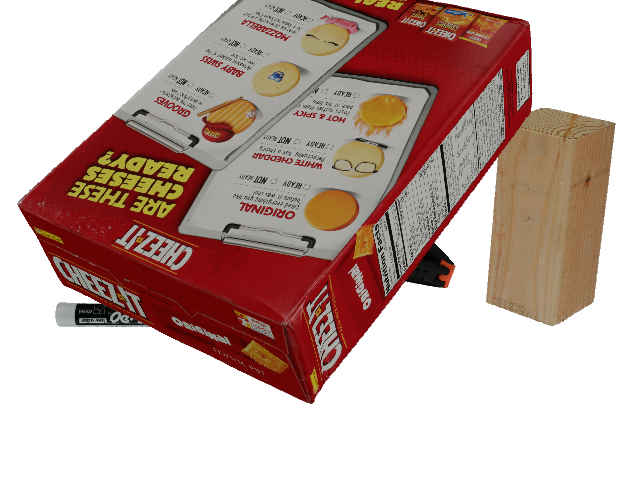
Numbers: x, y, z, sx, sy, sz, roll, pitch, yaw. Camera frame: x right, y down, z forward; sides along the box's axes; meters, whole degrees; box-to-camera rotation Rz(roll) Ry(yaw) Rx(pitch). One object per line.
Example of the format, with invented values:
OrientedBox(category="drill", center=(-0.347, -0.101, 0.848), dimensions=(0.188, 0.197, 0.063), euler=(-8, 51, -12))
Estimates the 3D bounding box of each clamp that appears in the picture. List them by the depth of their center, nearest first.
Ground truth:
OrientedBox(category="clamp", center=(0.056, 0.000, 1.256), dimensions=(0.210, 0.036, 0.164), euler=(32, 39, 23))

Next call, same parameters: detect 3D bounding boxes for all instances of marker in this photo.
OrientedBox(category="marker", center=(-0.144, 0.058, 0.829), dimensions=(0.121, 0.020, 0.020), euler=(0, 0, 4))

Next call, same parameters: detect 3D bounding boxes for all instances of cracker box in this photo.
OrientedBox(category="cracker box", center=(-0.014, -0.041, 0.538), dimensions=(0.164, 0.213, 0.072), euler=(21, -34, 30))

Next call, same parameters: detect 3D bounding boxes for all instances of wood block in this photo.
OrientedBox(category="wood block", center=(0.245, -0.027, 1.144), dimensions=(0.090, 0.206, 0.090), euler=(20, 28, 38))
